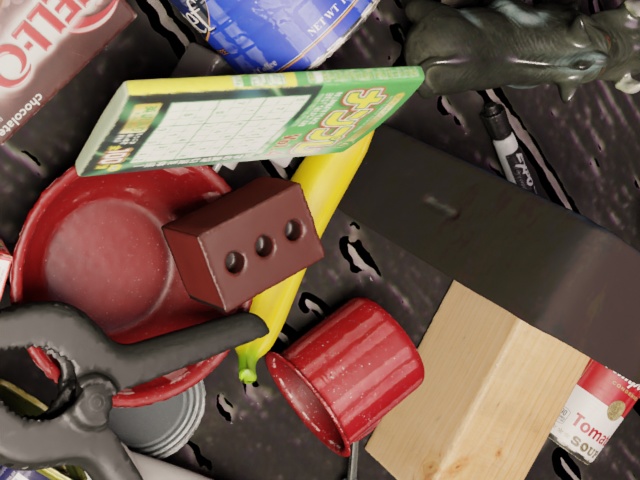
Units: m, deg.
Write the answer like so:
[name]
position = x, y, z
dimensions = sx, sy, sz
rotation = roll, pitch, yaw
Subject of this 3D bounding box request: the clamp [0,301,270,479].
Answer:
[clamp]
position = -0.127, 0.084, 0.615
dimensions = 0.209, 0.036, 0.164
rotation = 32, 70, -28

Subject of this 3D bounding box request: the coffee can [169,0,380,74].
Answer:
[coffee can]
position = -0.046, -0.166, 0.603
dimensions = 0.103, 0.103, 0.140
rotation = -47, 112, -6

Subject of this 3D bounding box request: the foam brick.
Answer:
[foam brick]
position = -0.046, 0.001, 0.649
dimensions = 0.078, 0.051, 0.053
rotation = -30, 112, -27

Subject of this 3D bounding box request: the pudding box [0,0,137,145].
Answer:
[pudding box]
position = -0.174, -0.125, 0.602
dimensions = 0.113, 0.039, 0.090
rotation = -45, 125, -6

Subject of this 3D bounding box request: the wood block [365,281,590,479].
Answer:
[wood block]
position = 0.135, 0.104, 0.834
dimensions = 0.090, 0.091, 0.206
rotation = 23, 96, -34

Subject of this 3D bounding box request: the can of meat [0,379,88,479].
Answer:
[can of meat]
position = -0.199, 0.148, 0.658
dimensions = 0.084, 0.102, 0.057
rotation = -49, 123, -1

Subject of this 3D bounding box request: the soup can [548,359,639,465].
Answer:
[soup can]
position = 0.232, 0.132, 0.914
dimensions = 0.068, 0.069, 0.102
rotation = 36, 91, -34

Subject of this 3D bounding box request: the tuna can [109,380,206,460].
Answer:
[tuna can]
position = -0.123, 0.108, 0.725
dimensions = 0.086, 0.034, 0.086
rotation = -11, 114, -26

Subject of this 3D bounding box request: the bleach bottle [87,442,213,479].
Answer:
[bleach bottle]
position = -0.079, 0.212, 0.756
dimensions = 0.103, 0.068, 0.250
rotation = -45, 138, 16

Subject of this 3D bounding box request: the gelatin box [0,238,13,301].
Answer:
[gelatin box]
position = -0.210, 0.037, 0.624
dimensions = 0.030, 0.073, 0.089
rotation = 12, 102, -30

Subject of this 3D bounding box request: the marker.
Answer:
[marker]
position = 0.150, -0.055, 0.823
dimensions = 0.020, 0.020, 0.121
rotation = -36, 122, -13

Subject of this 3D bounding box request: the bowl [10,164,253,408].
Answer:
[bowl]
position = -0.122, 0.020, 0.667
dimensions = 0.161, 0.055, 0.162
rotation = -5, 98, -33

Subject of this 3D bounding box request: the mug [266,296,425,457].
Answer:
[mug]
position = 0.024, 0.103, 0.776
dimensions = 0.081, 0.093, 0.117
rotation = -37, 133, -18

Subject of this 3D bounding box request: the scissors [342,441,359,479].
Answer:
[scissors]
position = 0.017, 0.213, 0.829
dimensions = 0.096, 0.016, 0.202
rotation = -47, 140, -58

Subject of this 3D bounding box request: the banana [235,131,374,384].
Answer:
[banana]
position = -0.015, 0.002, 0.724
dimensions = 0.037, 0.070, 0.198
rotation = 25, 86, -29
